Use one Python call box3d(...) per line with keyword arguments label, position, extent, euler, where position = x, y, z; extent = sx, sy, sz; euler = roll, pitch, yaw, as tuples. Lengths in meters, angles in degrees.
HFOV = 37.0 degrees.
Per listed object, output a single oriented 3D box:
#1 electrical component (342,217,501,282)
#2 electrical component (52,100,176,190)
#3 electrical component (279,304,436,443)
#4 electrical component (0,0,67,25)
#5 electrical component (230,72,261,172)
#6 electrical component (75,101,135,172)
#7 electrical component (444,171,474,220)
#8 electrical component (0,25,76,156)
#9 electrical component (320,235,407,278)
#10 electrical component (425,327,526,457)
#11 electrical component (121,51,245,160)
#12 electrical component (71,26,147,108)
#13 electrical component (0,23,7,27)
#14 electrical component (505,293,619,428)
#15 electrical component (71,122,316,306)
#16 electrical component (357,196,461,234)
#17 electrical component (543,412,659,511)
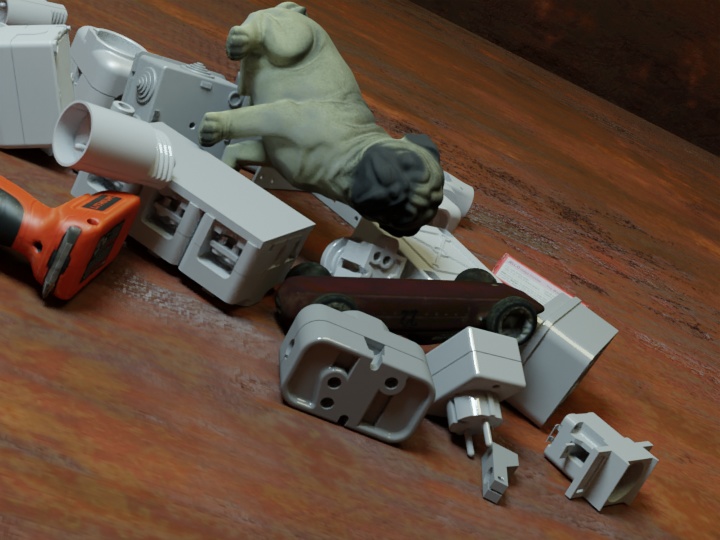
box3d(label="electrical component", position=(0.055, 0.007, 0.918), extent=(0.109, 0.056, 0.108), euler=(10, 27, -42))
box3d(label="electrical component", position=(-0.155, -0.080, 0.708), extent=(0.081, 0.043, 0.043), euler=(14, 24, -48))
box3d(label="electrical component", position=(-0.003, 0.065, 0.703), extent=(0.095, 0.053, 0.059), euler=(23, 21, -16))
box3d(label="electrical component", position=(-0.320, -0.243, 1.037), extent=(0.043, 0.043, 0.081), euler=(39, 22, 26))
box3d(label="electrical component", position=(-0.098, -0.150, 1.032), extent=(0.061, 0.096, 0.061), euler=(22, 22, -18))
box3d(label="electrical component", position=(-0.194, -0.100, 0.833), extent=(0.043, 0.062, 0.043), euler=(25, 21, -10))
box3d(label="electrical component", position=(0.086, -0.080, 1.187), extent=(0.077, 0.043, 0.079), euler=(22, 21, -18))
box3d(label="electrical component", position=(-0.250, -0.132, 0.813), extent=(0.061, 0.096, 0.061), euler=(-2, 24, -3))
box3d(label="electrical component", position=(0.000, 0.000, 0.858), extent=(0.048, 0.066, 0.055), euler=(22, 0, -37))
box3d(label="electrical component", position=(0.077, 0.090, 0.747), extent=(0.047, 0.066, 0.076), euler=(15, 53, -33))
box3d(label="electrical component", position=(-0.152, -0.127, 0.905), extent=(0.100, 0.099, 0.048), euler=(10, 15, -42))
box3d(label="electrical component", position=(-0.230, -0.181, 0.985), extent=(0.054, 0.059, 0.095), euler=(12, 26, -39))
box3d(label="electrical component", position=(-0.306, -0.171, 0.863), extent=(0.078, 0.058, 0.057), euler=(36, 24, 20))
box3d(label="electrical component", position=(0.156, 0.070, 0.870), extent=(0.057, 0.078, 0.113), euler=(38, 21, 14))
box3d(label="electrical component", position=(-0.123, -0.042, 0.788), extent=(0.150, 0.061, 0.089), euler=(34, 20, 13))
box3d(label="electrical component", position=(0.050, -0.054, 1.061), extent=(0.095, 0.053, 0.059), euler=(8, 29, -44))
box3d(label="electrical component", position=(0.173, 0.137, 0.784), extent=(0.081, 0.042, 0.064), euler=(6, 28, -48))
